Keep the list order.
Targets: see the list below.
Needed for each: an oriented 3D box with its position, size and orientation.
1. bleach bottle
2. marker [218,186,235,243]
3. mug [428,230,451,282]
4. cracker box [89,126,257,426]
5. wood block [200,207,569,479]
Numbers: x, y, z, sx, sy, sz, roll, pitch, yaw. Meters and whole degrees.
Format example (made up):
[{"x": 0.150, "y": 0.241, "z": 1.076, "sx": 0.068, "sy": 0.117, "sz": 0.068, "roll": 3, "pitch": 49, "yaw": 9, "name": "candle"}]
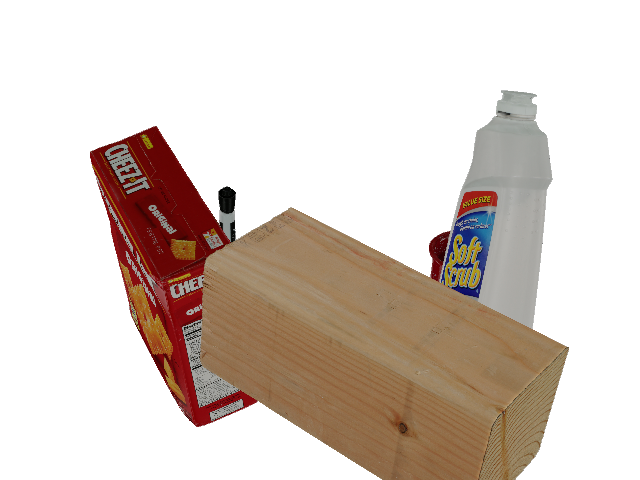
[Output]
[{"x": 0.137, "y": 0.005, "z": 0.859, "sx": 0.068, "sy": 0.251, "sz": 0.103, "roll": 1, "pitch": 14, "yaw": -20, "name": "bleach bottle"}, {"x": -0.103, "y": -0.010, "z": 1.176, "sx": 0.020, "sy": 0.121, "sz": 0.020, "roll": 2, "pitch": 41, "yaw": -2, "name": "marker"}, {"x": 0.146, "y": 0.040, "z": 1.079, "sx": 0.093, "sy": 0.081, "sz": 0.117, "roll": -6, "pitch": 31, "yaw": -17, "name": "mug"}, {"x": -0.126, "y": 0.036, "z": 0.923, "sx": 0.072, "sy": 0.214, "sz": 0.164, "roll": -23, "pitch": 52, "yaw": -17, "name": "cracker box"}, {"x": 0.032, "y": 0.072, "z": 0.656, "sx": 0.206, "sy": 0.091, "sz": 0.090, "roll": 28, "pitch": 39, "yaw": 28, "name": "wood block"}]
